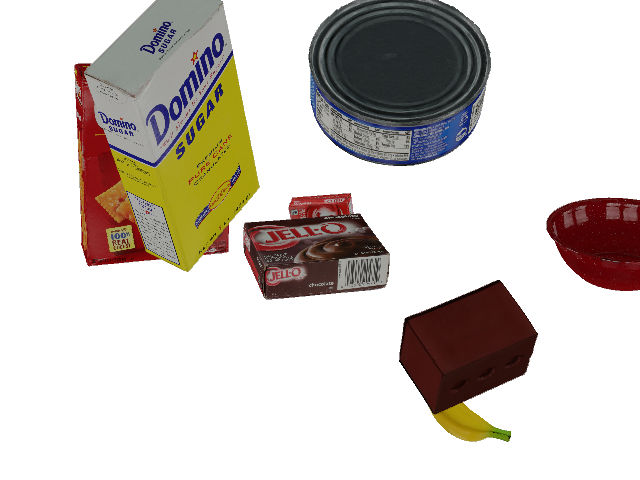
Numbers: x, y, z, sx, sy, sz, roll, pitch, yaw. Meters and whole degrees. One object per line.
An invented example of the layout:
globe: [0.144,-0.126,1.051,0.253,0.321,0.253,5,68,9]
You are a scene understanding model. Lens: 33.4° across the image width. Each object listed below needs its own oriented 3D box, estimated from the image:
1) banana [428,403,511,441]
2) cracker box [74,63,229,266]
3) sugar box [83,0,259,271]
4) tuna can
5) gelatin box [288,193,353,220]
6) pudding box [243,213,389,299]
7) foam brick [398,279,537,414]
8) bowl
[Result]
banana: [0.158,0.189,1.276,0.069,0.037,0.198,10,21,-18]
cracker box: [-0.182,-0.085,1.176,0.164,0.214,0.072,-5,26,-18]
sugar box: [-0.090,-0.068,0.700,0.048,0.093,0.176,26,-30,20]
tuna can: [0.037,-0.078,0.514,0.086,0.086,0.034,0,-35,1]
gelatin box: [0.005,-0.011,1.284,0.073,0.089,0.030,-3,29,10]
pudding box: [-0.005,0.012,0.941,0.113,0.039,0.090,-3,26,-15]
foam brick: [0.100,0.073,0.729,0.078,0.051,0.053,-21,-37,-18]
bowl: [0.325,0.009,1.158,0.162,0.055,0.162,-2,27,1]
